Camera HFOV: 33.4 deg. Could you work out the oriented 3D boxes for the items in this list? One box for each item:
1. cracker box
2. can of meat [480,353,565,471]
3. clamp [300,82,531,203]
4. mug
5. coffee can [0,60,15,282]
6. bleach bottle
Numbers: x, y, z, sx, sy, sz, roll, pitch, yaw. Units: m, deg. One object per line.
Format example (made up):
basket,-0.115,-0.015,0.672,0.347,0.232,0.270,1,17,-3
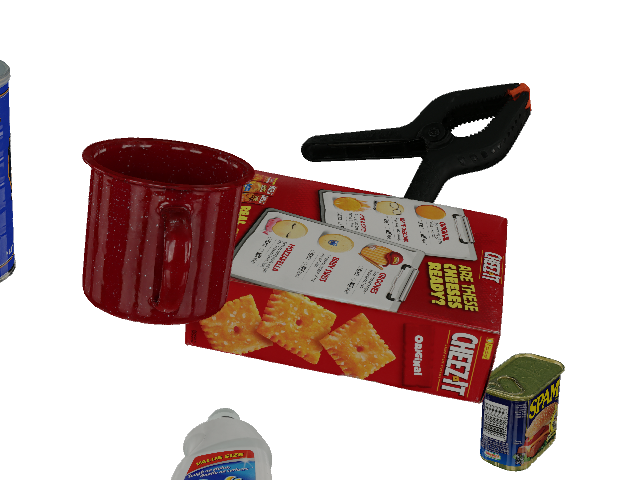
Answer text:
cracker box,0.025,0.029,0.790,0.214,0.072,0.164,11,32,6
can of meat,0.201,0.172,1.073,0.058,0.084,0.101,13,22,34
clamp,0.105,-0.076,0.956,0.210,0.165,0.036,-24,-42,-6
mug,-0.084,-0.001,0.577,0.093,0.081,0.117,3,19,-18
coffee can,-0.256,-0.046,0.705,0.103,0.140,0.103,4,22,-2
bleach bottle,-0.087,0.216,0.846,0.102,0.068,0.251,-2,25,-3
